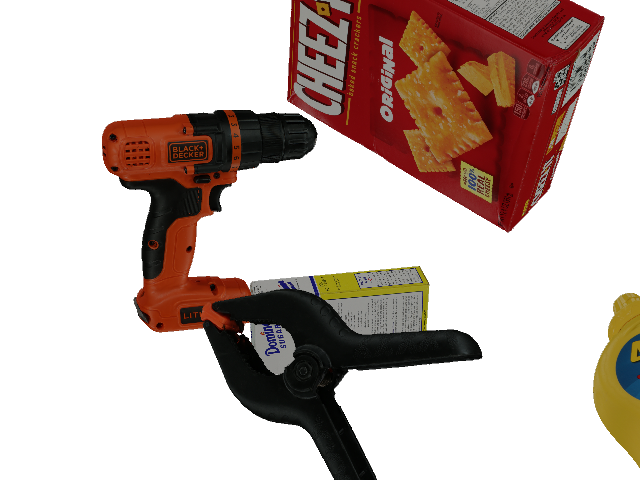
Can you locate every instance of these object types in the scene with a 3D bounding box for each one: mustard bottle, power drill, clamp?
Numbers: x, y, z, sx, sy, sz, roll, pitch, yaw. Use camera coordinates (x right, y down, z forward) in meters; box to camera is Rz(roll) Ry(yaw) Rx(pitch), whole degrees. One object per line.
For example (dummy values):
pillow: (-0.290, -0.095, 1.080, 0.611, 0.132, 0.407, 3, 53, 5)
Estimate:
mustard bottle: (0.205, 0.093, 0.588, 0.096, 0.058, 0.191, -8, 35, -5)
power drill: (-0.093, -0.020, 0.922, 0.184, 0.188, 0.057, -5, 19, -17)
clamp: (-0.001, 0.088, 0.619, 0.172, 0.120, 0.039, 17, -9, 30)

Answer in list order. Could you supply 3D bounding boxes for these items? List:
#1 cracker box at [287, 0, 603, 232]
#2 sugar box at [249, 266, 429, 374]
cracker box: (0.077, -0.126, 0.768, 0.214, 0.164, 0.072, 32, 55, 21)
sugar box: (0.018, 0.080, 1.071, 0.176, 0.093, 0.048, -3, 27, -7)
